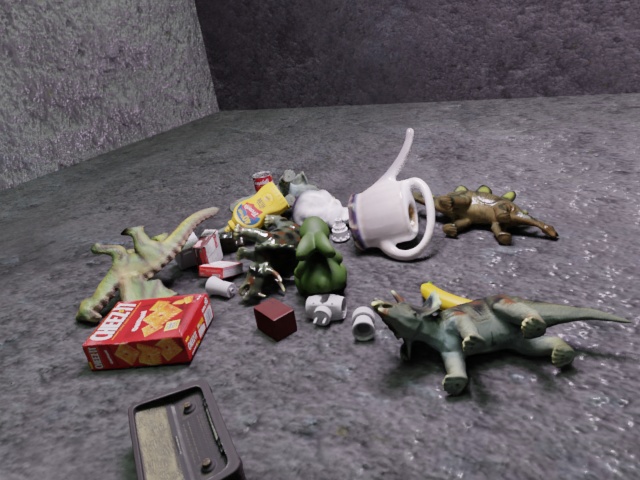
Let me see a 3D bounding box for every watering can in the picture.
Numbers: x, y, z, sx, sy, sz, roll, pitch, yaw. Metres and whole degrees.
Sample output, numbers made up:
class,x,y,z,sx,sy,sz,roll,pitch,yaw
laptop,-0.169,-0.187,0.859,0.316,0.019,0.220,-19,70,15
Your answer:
class,x,y,z,sx,sy,sz,roll,pitch,yaw
watering can,0.176,-0.108,1.320,0.223,0.354,0.103,-14,-24,24

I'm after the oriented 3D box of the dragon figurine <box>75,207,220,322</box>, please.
class,x,y,z,sx,sy,sz,roll,pitch,yaw
dragon figurine,-0.406,0.075,1.251,0.411,0.119,0.247,-25,57,-7

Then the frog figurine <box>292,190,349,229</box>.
class,x,y,z,sx,sy,sz,roll,pitch,yaw
frog figurine,0.004,-0.074,1.470,0.160,0.120,0.140,12,63,23
